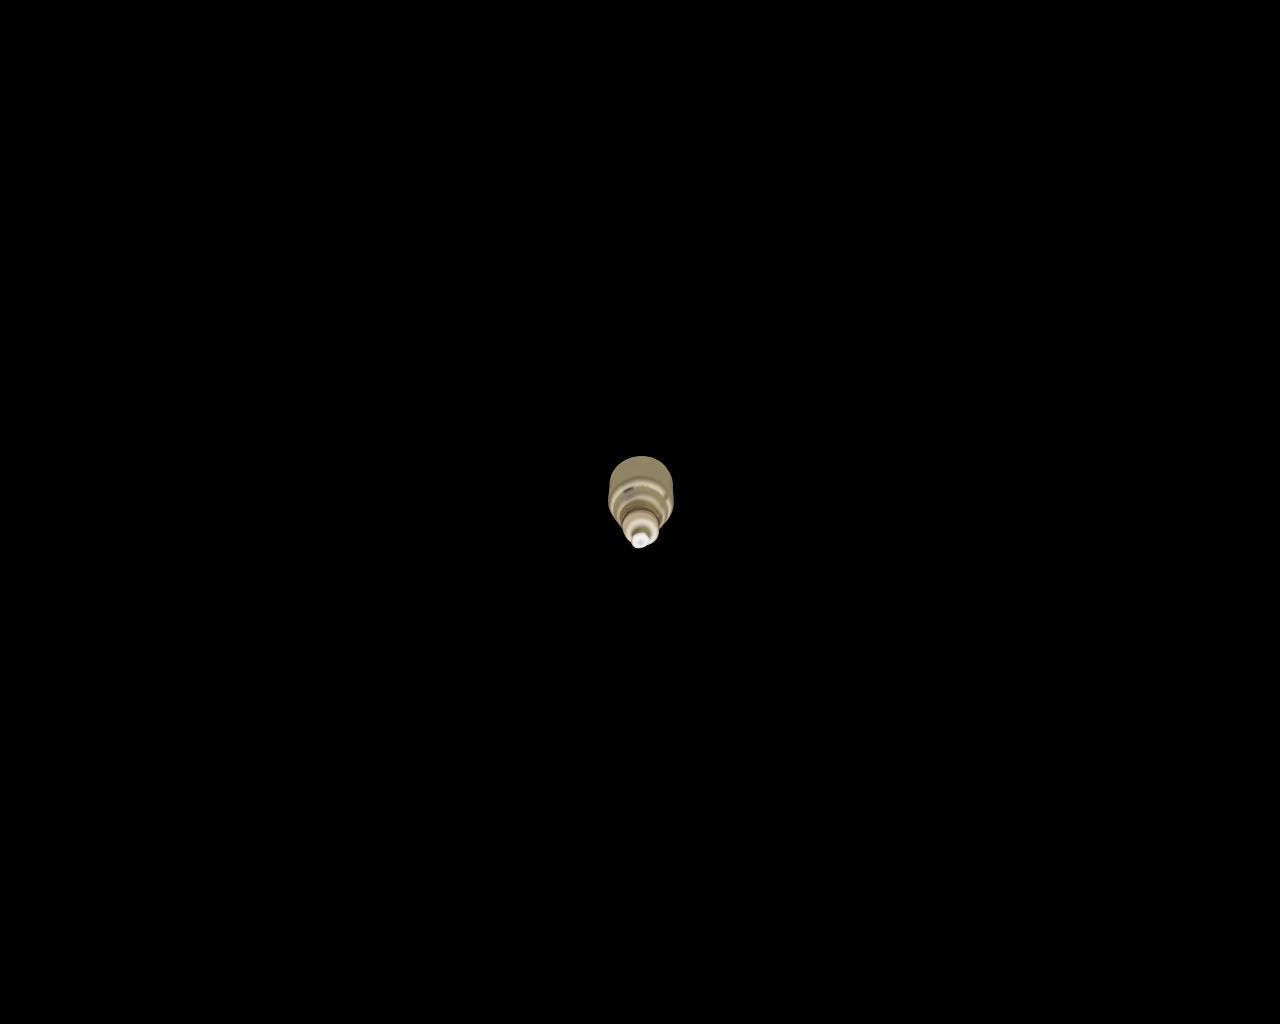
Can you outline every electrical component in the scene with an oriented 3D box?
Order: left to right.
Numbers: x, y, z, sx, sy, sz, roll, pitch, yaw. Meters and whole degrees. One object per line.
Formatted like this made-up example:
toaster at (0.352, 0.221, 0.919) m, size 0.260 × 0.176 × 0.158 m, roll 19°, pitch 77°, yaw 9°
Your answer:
electrical component at (0.001, -0.003, 0.650) m, size 0.040 × 0.040 × 0.078 m, roll 0°, pitch 32°, yaw 0°
